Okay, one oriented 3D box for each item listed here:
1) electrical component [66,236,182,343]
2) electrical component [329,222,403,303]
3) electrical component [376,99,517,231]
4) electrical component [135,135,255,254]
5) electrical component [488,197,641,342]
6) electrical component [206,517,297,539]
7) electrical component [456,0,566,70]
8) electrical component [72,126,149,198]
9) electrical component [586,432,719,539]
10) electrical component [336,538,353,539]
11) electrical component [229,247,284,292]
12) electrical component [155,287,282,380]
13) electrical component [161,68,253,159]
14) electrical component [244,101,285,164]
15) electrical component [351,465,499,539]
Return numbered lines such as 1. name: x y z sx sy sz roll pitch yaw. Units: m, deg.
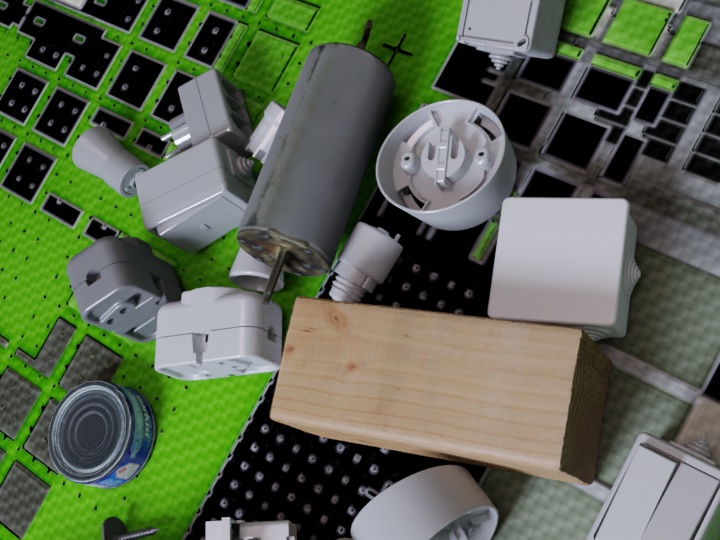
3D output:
1. electrical component: -0.188 0.013 0.870 0.054 0.095 0.059 -32 62 13
2. electrical component: 0.000 0.000 0.817 0.040 0.040 0.078 30 88 30
3. electrical component: 0.066 -0.078 0.797 0.099 0.064 0.099 -8 70 23
4. electrical component: -0.126 -0.061 0.885 0.096 0.062 0.061 -24 64 17
5. electrical component: 0.142 -0.001 0.744 0.100 0.048 0.099 3 74 26
6. electrical component: -0.073 0.239 0.754 0.063 0.078 0.121 -4 70 4
7. electrical component: 0.118 -0.198 0.812 0.062 0.061 0.096 16 101 30
8. electrical component: -0.217 -0.093 0.952 0.065 0.044 0.044 36 91 25
9. electrical component: 0.190 0.145 0.665 0.062 0.061 0.096 26 85 30
10. electrical component: -0.011 0.239 0.707 0.060 0.108 0.108 -36 62 18
11. electrical component: -0.078 -0.020 0.861 0.044 0.044 0.065 -1 68 25
12. electrical component: -0.111 0.049 0.845 0.095 0.054 0.059 -9 70 23
13. electrical component: -0.137 -0.120 0.918 0.077 0.047 0.065 -25 64 16
14. electrical component: -0.069 -0.110 0.888 0.040 0.040 0.046 41 99 30
15. electrical component: 0.044 0.176 0.705 0.099 0.099 0.064 -38 55 10
